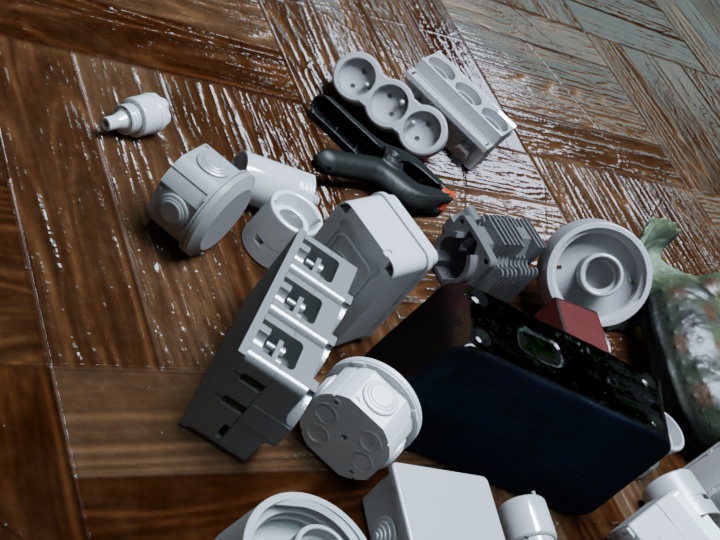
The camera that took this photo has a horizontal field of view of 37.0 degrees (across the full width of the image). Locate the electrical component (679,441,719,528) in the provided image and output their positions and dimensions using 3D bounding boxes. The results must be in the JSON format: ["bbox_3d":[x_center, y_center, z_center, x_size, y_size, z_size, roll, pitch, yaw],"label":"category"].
[{"bbox_3d":[0.349,0.197,0.991,0.061,0.096,0.061,35,36,-9],"label":"electrical component"}]

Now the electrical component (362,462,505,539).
[{"bbox_3d":[0.054,0.192,0.768,0.100,0.048,0.099,15,43,-31],"label":"electrical component"}]

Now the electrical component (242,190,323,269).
[{"bbox_3d":[-0.064,-0.034,0.901,0.055,0.047,0.055,24,39,-21],"label":"electrical component"}]

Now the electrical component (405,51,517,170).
[{"bbox_3d":[0.103,-0.174,1.189,0.121,0.063,0.079,45,36,6],"label":"electrical component"}]

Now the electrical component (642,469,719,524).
[{"bbox_3d":[0.284,0.210,0.956,0.055,0.055,0.047,8,43,-37],"label":"electrical component"}]

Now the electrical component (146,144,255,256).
[{"bbox_3d":[-0.124,-0.055,0.842,0.051,0.080,0.080,39,35,7],"label":"electrical component"}]

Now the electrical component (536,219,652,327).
[{"bbox_3d":[0.225,0.004,1.023,0.108,0.108,0.060,42,3,1],"label":"electrical component"}]

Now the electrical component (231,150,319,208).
[{"bbox_3d":[-0.072,-0.071,0.937,0.081,0.043,0.043,17,42,-29],"label":"electrical component"}]

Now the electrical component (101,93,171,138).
[{"bbox_3d":[-0.189,-0.127,0.897,0.035,0.035,0.061,49,39,12],"label":"electrical component"}]

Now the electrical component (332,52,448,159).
[{"bbox_3d":[0.033,-0.170,1.133,0.138,0.052,0.074,40,4,3],"label":"electrical component"}]

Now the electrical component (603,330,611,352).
[{"bbox_3d":[0.227,0.065,1.072,0.035,0.035,0.061,20,37,-26],"label":"electrical component"}]

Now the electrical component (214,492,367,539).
[{"bbox_3d":[-0.038,0.191,0.675,0.108,0.060,0.108,24,39,-22],"label":"electrical component"}]

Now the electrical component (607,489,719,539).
[{"bbox_3d":[0.251,0.222,0.881,0.061,0.096,0.061,-35,74,-11],"label":"electrical component"}]

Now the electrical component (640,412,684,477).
[{"bbox_3d":[0.262,0.160,0.986,0.045,0.055,0.045,24,39,-21],"label":"electrical component"}]

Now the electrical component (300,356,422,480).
[{"bbox_3d":[0.000,0.108,0.783,0.080,0.080,0.051,43,41,3],"label":"electrical component"}]

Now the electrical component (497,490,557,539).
[{"bbox_3d":[0.132,0.210,0.828,0.040,0.040,0.078,15,43,-31],"label":"electrical component"}]

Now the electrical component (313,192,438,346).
[{"bbox_3d":[0.000,0.000,0.868,0.057,0.113,0.078,-15,63,-46],"label":"electrical component"}]

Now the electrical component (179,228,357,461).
[{"bbox_3d":[-0.059,0.054,0.776,0.062,0.089,0.150,34,36,-9],"label":"electrical component"}]
